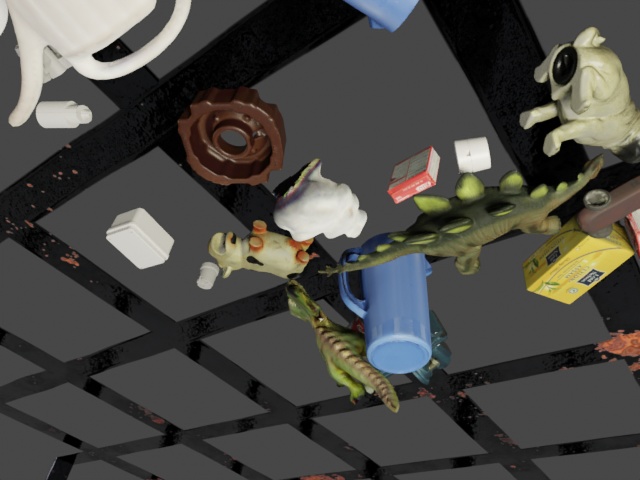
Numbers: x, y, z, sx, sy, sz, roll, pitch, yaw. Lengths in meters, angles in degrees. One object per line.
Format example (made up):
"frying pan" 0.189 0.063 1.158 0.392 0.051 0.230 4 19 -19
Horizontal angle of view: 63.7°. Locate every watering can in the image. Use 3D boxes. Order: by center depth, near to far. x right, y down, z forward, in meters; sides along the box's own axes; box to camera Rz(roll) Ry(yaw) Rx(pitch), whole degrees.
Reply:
"watering can" -0.342 -0.297 0.671 0.346 0.106 0.220 -27 129 11

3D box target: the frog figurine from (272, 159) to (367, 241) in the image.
"frog figurine" 0.003 -0.045 0.890 0.136 0.125 0.158 -40 108 17

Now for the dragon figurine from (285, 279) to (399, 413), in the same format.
"dragon figurine" 0.011 0.179 0.996 0.241 0.123 0.410 47 170 -10
